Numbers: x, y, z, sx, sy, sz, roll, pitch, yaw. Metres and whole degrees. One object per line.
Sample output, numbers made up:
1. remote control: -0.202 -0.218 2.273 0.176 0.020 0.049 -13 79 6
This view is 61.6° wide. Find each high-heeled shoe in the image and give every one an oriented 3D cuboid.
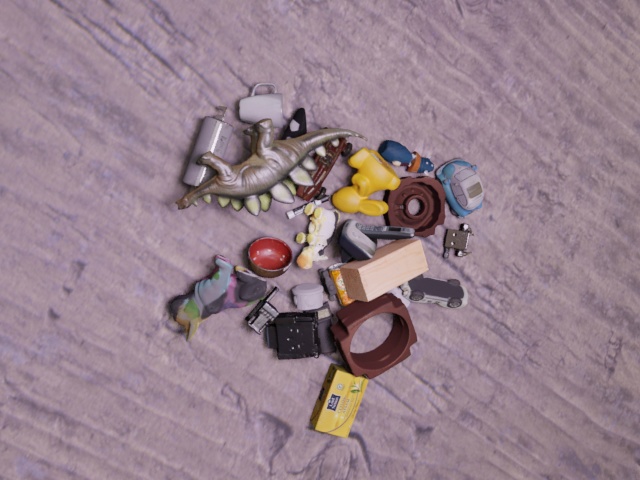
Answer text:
1. high-heeled shoe: -0.119 -0.219 1.345 0.145 0.086 0.248 9 77 12

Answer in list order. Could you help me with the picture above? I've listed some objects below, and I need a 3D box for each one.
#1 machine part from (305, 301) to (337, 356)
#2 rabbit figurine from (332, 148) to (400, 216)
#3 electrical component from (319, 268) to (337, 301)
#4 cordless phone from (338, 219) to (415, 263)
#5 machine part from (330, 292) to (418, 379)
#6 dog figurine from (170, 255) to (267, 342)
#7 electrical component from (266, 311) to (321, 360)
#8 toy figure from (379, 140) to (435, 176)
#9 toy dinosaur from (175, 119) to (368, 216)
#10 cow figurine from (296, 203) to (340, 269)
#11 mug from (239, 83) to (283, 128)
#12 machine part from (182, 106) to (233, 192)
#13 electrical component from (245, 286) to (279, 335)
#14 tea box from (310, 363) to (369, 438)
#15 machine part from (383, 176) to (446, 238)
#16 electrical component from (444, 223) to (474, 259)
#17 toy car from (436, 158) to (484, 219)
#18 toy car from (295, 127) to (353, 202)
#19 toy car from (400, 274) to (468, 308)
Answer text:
1. machine part: 0.009 0.238 1.424 0.084 0.039 0.138 -20 98 -19
2. rabbit figurine: 0.114 -0.130 1.378 0.173 0.122 0.162 -42 87 16
3. electrical component: 0.023 0.120 1.401 0.021 0.063 0.094 -22 101 -11
4. cordless phone: 0.146 0.001 1.356 0.184 0.146 0.088 -1 108 13
5. machine part: 0.140 0.245 1.404 0.201 0.087 0.200 -28 119 -8
6. dog figurine: -0.254 0.155 1.320 0.191 0.108 0.219 30 92 -17
7. electrical component: -0.068 0.245 1.376 0.134 0.058 0.114 -5 94 10
8. toy figure: 0.232 -0.216 1.423 0.154 0.058 0.064 22 96 -19
9. toy dinosaur: -0.116 -0.176 1.251 0.471 0.105 0.198 -30 106 -5
10. cow figurine: -0.004 -0.004 1.380 0.098 0.068 0.167 12 94 -43
11. mug: -0.144 -0.327 1.311 0.107 0.081 0.109 -2 96 -4
12. machine part: -0.269 -0.205 1.292 0.079 0.079 0.243 20 90 -15
13. electrical component: -0.135 0.176 1.365 0.047 0.075 0.119 44 82 -13
14. tea box: 0.051 0.427 1.435 0.098 0.068 0.169 19 92 -15
15. machine part: 0.252 -0.089 1.441 0.179 0.056 0.179 -1 97 -13
16. electrical component: 0.386 0.003 1.490 0.078 0.045 0.102 5 92 14
17. toy car: 0.388 -0.138 1.445 0.109 0.103 0.161 -26 99 -9
18. toy car: 0.006 -0.192 1.368 0.089 0.053 0.202 33 81 -17
19. toy car: 0.311 0.139 1.468 0.202 0.056 0.073 12 58 -14
